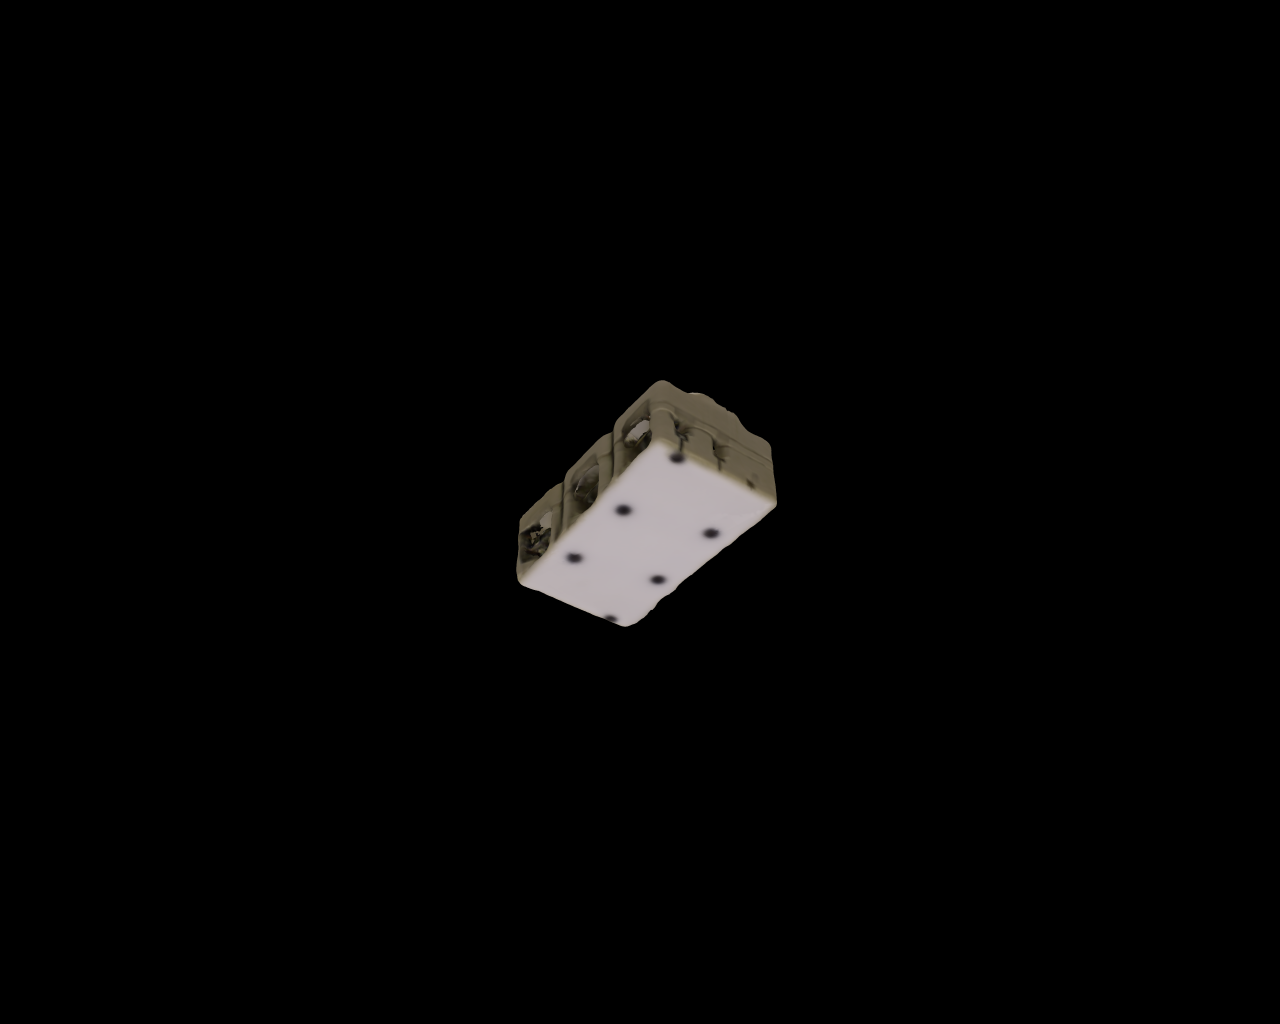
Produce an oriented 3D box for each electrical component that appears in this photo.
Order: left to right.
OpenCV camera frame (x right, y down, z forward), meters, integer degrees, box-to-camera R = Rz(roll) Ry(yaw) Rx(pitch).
[{"bbox_3d":[0.001,-0.003,0.650,0.089,0.062,0.150,27,-49,-26],"label":"electrical component"}]
